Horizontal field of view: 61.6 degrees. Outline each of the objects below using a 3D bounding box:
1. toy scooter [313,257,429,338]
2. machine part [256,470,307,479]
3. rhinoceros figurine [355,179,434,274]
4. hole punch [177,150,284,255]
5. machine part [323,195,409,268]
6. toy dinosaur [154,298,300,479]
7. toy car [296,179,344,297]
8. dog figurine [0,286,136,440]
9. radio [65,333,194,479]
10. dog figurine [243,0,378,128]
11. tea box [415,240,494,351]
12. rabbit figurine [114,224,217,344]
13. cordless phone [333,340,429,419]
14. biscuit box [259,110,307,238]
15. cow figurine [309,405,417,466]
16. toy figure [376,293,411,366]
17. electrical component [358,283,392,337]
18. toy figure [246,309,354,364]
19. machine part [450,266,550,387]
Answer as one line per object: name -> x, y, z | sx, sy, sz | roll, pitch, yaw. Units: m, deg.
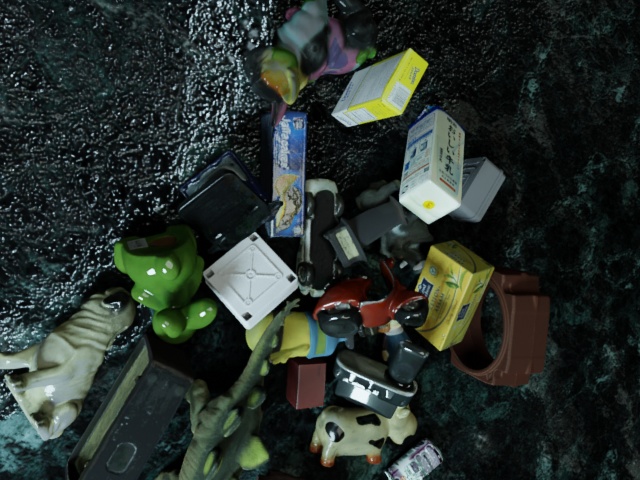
toy scooter -> 0.079, 0.086, 0.870 | 0.184, 0.135, 0.075 | -6, 137, 5
machine part -> -0.034, 0.448, 0.877 | 0.179, 0.179, 0.056 | 28, 86, -23
rhinoceros figurine -> 0.141, -0.022, 0.958 | 0.112, 0.073, 0.190 | -46, 110, -14
hole punch -> -0.144, -0.060, 0.818 | 0.142, 0.092, 0.115 | -36, 125, 9
machine part -> 0.081, -0.017, 0.892 | 0.139, 0.039, 0.084 | -34, 103, -4
toy dinosaur -> -0.142, 0.292, 0.800 | 0.105, 0.199, 0.471 | 20, 89, -27
toy car -> -0.002, -0.003, 0.910 | 0.073, 0.056, 0.201 | -2, 97, -30
dog figurine -> -0.338, 0.174, 0.770 | 0.190, 0.121, 0.172 | -31, 141, -35
radio -> -0.276, 0.262, 0.776 | 0.073, 0.131, 0.229 | 32, 83, -24
dog figurine -> -0.013, -0.270, 0.821 | 0.191, 0.108, 0.219 | 21, 68, -20
tea box -> 0.226, 0.097, 0.952 | 0.068, 0.098, 0.169 | -12, 127, -37
rabbit figurine -> -0.211, 0.080, 0.792 | 0.121, 0.159, 0.170 | -20, 118, -30
cordless phone -> 0.098, 0.205, 0.885 | 0.147, 0.184, 0.089 | 23, 54, 10
biscuit box -> -0.060, -0.106, 0.871 | 0.059, 0.063, 0.202 | -1, 96, -24
cow figurine -> 0.086, 0.329, 0.965 | 0.195, 0.086, 0.127 | 6, 99, -22
toy figure -> 0.137, 0.172, 0.985 | 0.064, 0.058, 0.154 | -27, 107, -59
electrical component -> 0.081, 0.120, 0.943 | 0.045, 0.078, 0.102 | -24, 94, -26
toy figure -> -0.034, 0.154, 0.898 | 0.180, 0.082, 0.089 | -5, 79, -15
machine part -> 0.310, 0.148, 0.975 | 0.087, 0.201, 0.200 | 3, 94, -21
